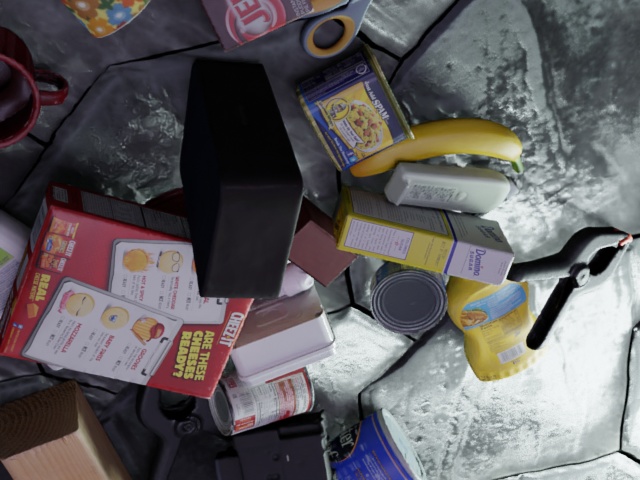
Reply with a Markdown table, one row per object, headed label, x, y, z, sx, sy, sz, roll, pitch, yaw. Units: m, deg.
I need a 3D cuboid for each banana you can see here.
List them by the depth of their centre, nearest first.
| label | x | y | z | sx | sy | sz | roll | pitch | yaw |
| --- | --- | --- | --- | --- | --- | --- | --- | --- | --- |
| banana | 0.130 | -0.094 | 1.102 | 0.197 | 0.037 | 0.070 | -1 | 123 | -14 |

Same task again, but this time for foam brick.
| label | x | y | z | sx | sy | sz | roll | pitch | yaw |
| --- | --- | --- | --- | --- | --- | --- | --- | --- | --- |
| foam brick | -0.007 | 0.001 | 1.119 | 0.051 | 0.053 | 0.078 | -43 | 122 | 15 |

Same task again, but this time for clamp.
| label | x | y | z | sx | sy | sz | roll | pitch | yaw |
| --- | --- | --- | --- | --- | --- | --- | --- | --- | --- |
| clamp | 0.276 | 0.033 | 1.196 | 0.171 | 0.039 | 0.120 | -44 | 133 | -12 |
| clamp | -0.162 | 0.213 | 1.225 | 0.164 | 0.036 | 0.210 | -30 | 125 | -5 |

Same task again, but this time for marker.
| label | x | y | z | sx | sy | sz | roll | pitch | yaw |
| --- | --- | --- | --- | --- | --- | --- | --- | --- | --- |
| marker | 0.162 | -0.026 | 1.167 | 0.121 | 0.020 | 0.020 | -35 | 124 | 9 |

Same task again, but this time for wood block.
| label | x | y | z | sx | sy | sz | roll | pitch | yaw |
| --- | --- | --- | --- | --- | --- | --- | --- | --- | --- |
| wood block | -0.276 | 0.270 | 1.205 | 0.091 | 0.090 | 0.206 | -20 | 125 | -2 |

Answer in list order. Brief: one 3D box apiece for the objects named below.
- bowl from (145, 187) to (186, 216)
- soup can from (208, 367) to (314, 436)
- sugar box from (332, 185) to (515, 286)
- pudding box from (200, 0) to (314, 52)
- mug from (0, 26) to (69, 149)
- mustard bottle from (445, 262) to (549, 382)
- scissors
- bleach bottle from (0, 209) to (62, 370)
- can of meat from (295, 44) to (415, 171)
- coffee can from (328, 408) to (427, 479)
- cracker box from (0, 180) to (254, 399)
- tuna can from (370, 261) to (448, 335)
| label | x | y | z | sx | sy | sz | roll | pitch | yaw |
| --- | --- | --- | --- | --- | --- | --- | --- | --- | --- |
| bowl | -0.127 | 0.026 | 1.103 | 0.162 | 0.055 | 0.162 | -7 | 124 | -11 |
| soup can | -0.067 | 0.173 | 1.193 | 0.102 | 0.069 | 0.068 | -14 | 127 | -25 |
| sugar box | 0.103 | -0.005 | 1.096 | 0.176 | 0.093 | 0.048 | 16 | 112 | -8 |
| pudding box | -0.069 | -0.236 | 0.946 | 0.090 | 0.039 | 0.113 | -25 | 114 | 2 |
| mug | -0.281 | -0.138 | 0.937 | 0.117 | 0.081 | 0.093 | 0 | 123 | -15 |
| mustard bottle | 0.193 | 0.073 | 1.216 | 0.096 | 0.058 | 0.191 | -25 | 126 | 1 |
| scissors | 0.058 | -0.228 | 1.006 | 0.201 | 0.016 | 0.096 | -11 | 123 | -6 |
| bleach bottle | -0.310 | 0.018 | 1.047 | 0.102 | 0.068 | 0.250 | -35 | 122 | 7 |
| can of meat | 0.033 | -0.126 | 1.044 | 0.084 | 0.057 | 0.102 | -27 | 125 | 6 |
| coffee can | 0.043 | 0.282 | 1.288 | 0.140 | 0.103 | 0.102 | -32 | 125 | 7 |
| cracker box | -0.180 | 0.050 | 1.022 | 0.213 | 0.072 | 0.164 | 15 | 112 | -23 |
| tuna can | 0.098 | 0.061 | 1.187 | 0.086 | 0.033 | 0.086 | 1 | 122 | 1 |
